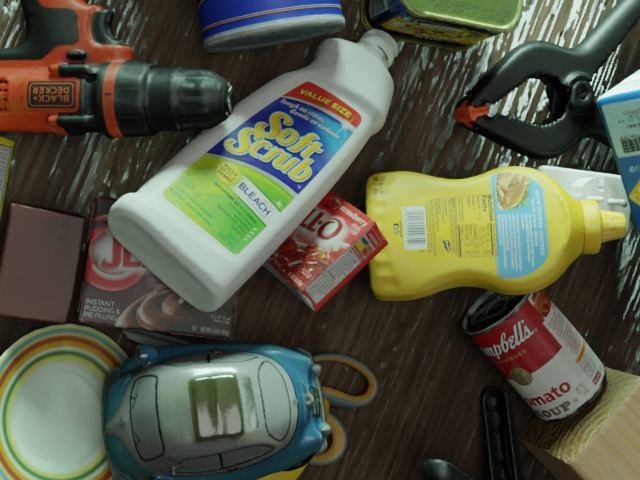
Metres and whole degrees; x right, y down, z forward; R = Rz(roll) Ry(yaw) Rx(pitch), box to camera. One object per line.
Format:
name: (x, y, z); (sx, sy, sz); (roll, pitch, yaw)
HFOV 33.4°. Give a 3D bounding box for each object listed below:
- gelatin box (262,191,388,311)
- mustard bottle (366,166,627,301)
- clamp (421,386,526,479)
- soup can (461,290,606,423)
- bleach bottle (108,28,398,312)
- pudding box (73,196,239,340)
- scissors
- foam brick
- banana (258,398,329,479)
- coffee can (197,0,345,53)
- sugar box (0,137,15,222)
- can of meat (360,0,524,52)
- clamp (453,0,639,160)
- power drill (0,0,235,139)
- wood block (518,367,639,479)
gelatin box: (-0.005, 0.001, 0.778); (0.073, 0.089, 0.030); (-42, 131, -8)
mustard bottle: (0.131, -0.006, 0.801); (0.191, 0.058, 0.096); (-3, 76, 4)
clamp: (0.149, 0.204, 0.841); (0.120, 0.039, 0.171); (-45, 111, -38)
soup can: (0.170, 0.086, 0.844); (0.068, 0.069, 0.102); (-44, 103, -10)
bleach bottle: (-0.031, -0.070, 0.762); (0.102, 0.068, 0.250); (42, 65, -4)
pudding box: (-0.114, 0.022, 0.769); (0.113, 0.039, 0.090); (9, 83, -18)
scissors: (-0.054, 0.120, 0.807); (0.201, 0.016, 0.096); (6, 91, -16)
foam brick: (-0.197, 0.016, 0.743); (0.053, 0.051, 0.078); (11, 89, -17)
banana: (-0.074, 0.183, 0.784); (0.197, 0.037, 0.069); (-24, 107, -7)
coffee can: (-0.044, -0.211, 0.751); (0.102, 0.103, 0.140); (-11, 95, -16)
sugar box: (-0.260, 0.009, 0.703); (0.048, 0.093, 0.176); (12, 90, 24)
can of meat: (0.092, -0.181, 0.802); (0.102, 0.084, 0.057); (7, 90, -16)
clamp: (0.209, -0.109, 0.863); (0.209, 0.036, 0.164); (-19, 97, -19)
power drill: (-0.146, -0.162, 0.720); (0.184, 0.057, 0.187); (1, 88, 8)
wood block: (0.272, 0.205, 0.867); (0.206, 0.091, 0.090); (46, 80, -13)
